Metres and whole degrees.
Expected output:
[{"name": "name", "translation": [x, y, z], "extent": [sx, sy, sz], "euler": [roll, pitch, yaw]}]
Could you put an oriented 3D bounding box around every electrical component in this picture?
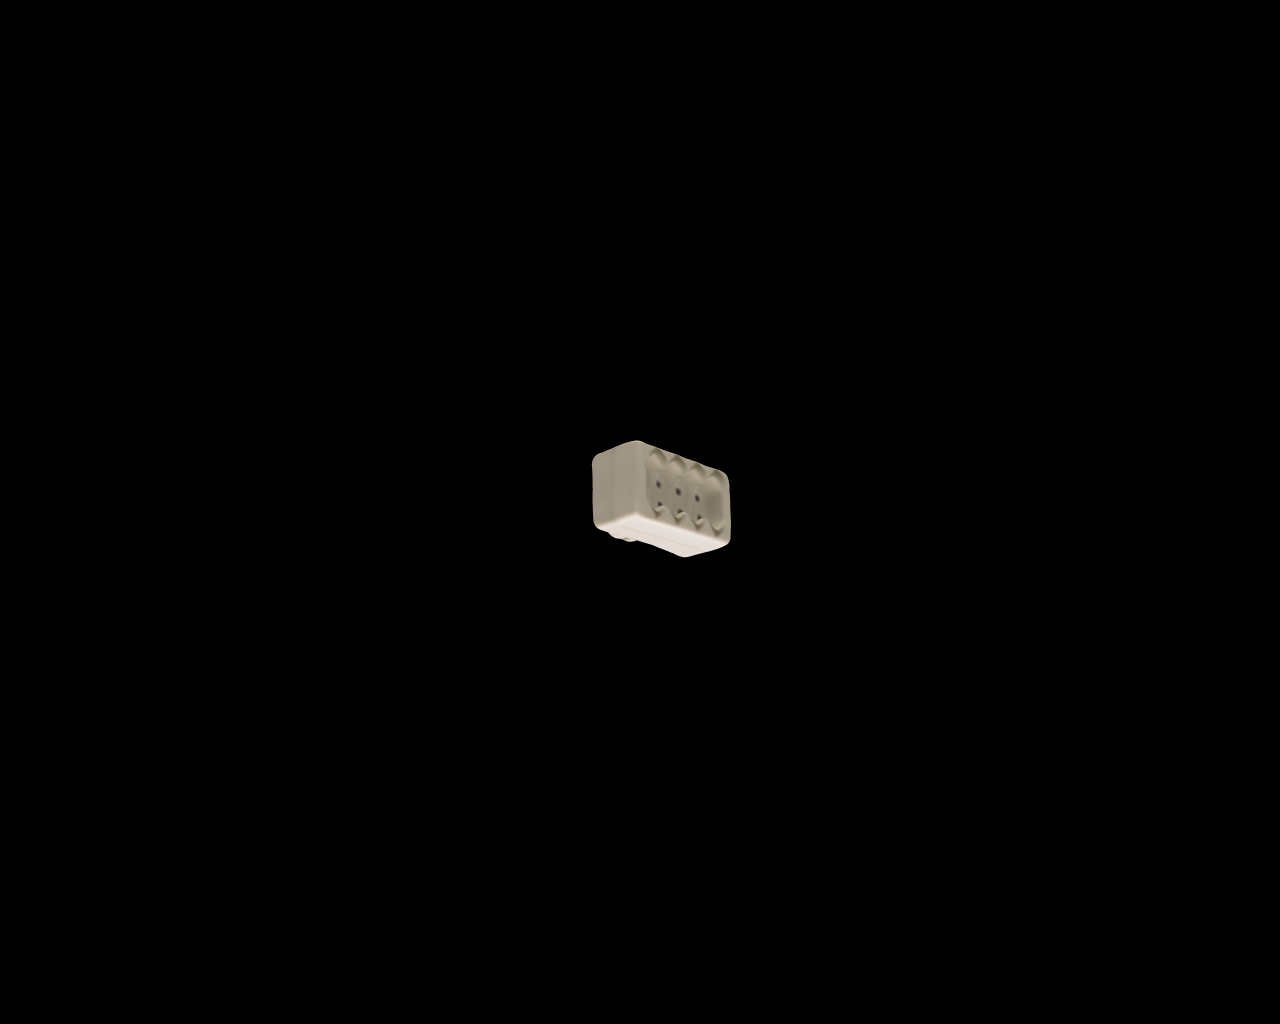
[{"name": "electrical component", "translation": [0.001, -0.003, 0.650], "extent": [0.075, 0.047, 0.083], "euler": [-17, -26, 41]}]
